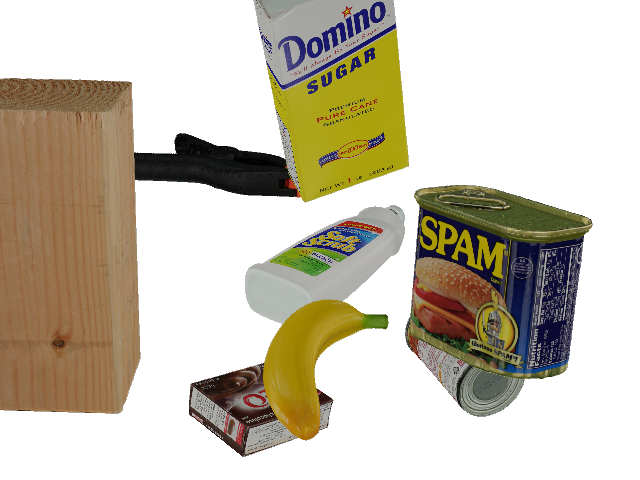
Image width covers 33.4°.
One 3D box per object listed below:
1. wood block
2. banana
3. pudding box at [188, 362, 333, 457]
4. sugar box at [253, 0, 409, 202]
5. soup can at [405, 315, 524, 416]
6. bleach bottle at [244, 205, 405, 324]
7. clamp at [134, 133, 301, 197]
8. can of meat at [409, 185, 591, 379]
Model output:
[{"bbox_3d":[-0.174,0.003,0.713,0.091,0.206,0.090,2,21,-1],"label":"wood block"},{"bbox_3d":[-0.006,0.085,0.799,0.070,0.037,0.197,7,23,18],"label":"banana"},{"bbox_3d":[-0.058,0.161,1.040,0.113,0.039,0.090,-13,29,-41],"label":"pudding box"},{"bbox_3d":[0.012,-0.116,0.787,0.093,0.048,0.176,-20,-42,-9],"label":"sugar box"},{"bbox_3d":[0.128,0.100,0.948,0.068,0.068,0.102,0,26,-24],"label":"soup can"},{"bbox_3d":[0.022,0.017,1.311,0.103,0.068,0.250,19,35,29],"label":"bleach bottle"},{"bbox_3d":[-0.100,-0.066,0.989,0.172,0.039,0.120,12,26,29],"label":"clamp"},{"bbox_3d":[0.095,0.021,0.589,0.057,0.084,0.102,-8,19,-33],"label":"can of meat"}]
